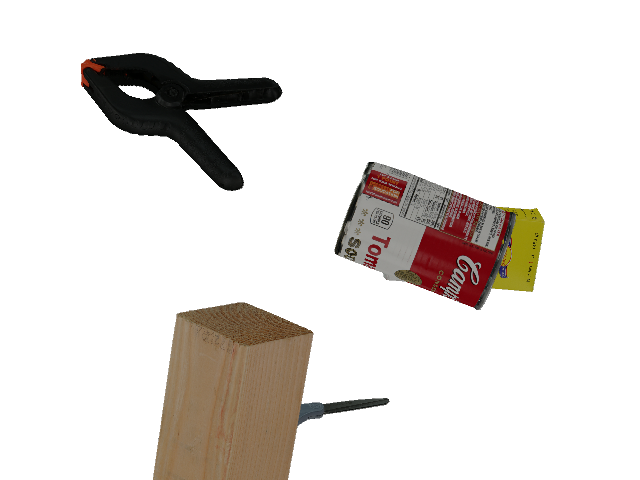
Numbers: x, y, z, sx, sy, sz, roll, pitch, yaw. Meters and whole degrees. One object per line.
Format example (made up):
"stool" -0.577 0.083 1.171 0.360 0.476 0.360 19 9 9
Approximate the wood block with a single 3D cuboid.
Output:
"wood block" -0.083 0.170 0.953 0.090 0.206 0.090 20 17 36

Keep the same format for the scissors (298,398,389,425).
"scissors" -0.010 0.200 1.190 0.201 0.016 0.096 3 23 -11

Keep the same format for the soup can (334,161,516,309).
"soup can" 0.068 -0.004 0.698 0.102 0.068 0.068 21 1 4

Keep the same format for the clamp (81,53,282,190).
"clamp" -0.118 -0.122 0.918 0.171 0.120 0.039 29 -39 2

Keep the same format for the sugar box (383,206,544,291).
"sugar box" 0.163 0.005 1.238 0.176 0.093 0.048 3 22 -2
